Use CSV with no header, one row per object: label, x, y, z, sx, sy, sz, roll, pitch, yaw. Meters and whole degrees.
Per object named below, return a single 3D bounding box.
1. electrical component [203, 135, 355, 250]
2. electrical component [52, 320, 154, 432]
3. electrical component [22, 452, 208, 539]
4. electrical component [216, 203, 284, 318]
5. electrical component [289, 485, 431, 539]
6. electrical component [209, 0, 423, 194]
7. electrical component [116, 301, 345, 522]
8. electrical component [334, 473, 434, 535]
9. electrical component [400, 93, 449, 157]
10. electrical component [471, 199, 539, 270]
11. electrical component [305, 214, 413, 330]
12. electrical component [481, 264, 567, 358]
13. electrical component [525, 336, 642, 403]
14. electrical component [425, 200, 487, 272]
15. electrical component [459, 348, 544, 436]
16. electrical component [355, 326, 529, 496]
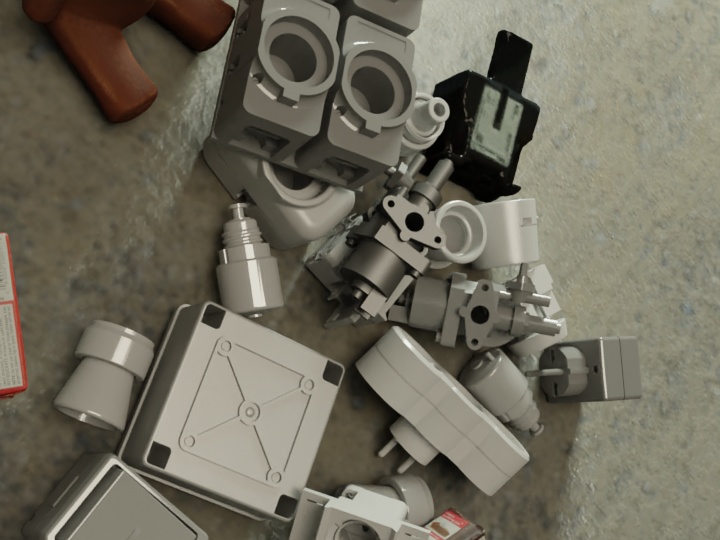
electrical component,-0.051,-0.065,0.712,0.054,0.059,0.095,-43,105,-28
electrical component,-0.152,0.063,0.643,0.045,0.045,0.055,28,69,-24
electrical component,-0.137,0.159,0.628,0.096,0.061,0.061,46,63,-17
electrical component,-0.074,-0.004,0.701,0.040,0.040,0.078,-8,87,-31
electrical component,0.001,0.162,0.660,0.081,0.064,0.042,18,98,10
electrical component,-0.019,-0.157,0.680,0.105,0.060,0.186,18,68,-24
electrical component,-0.080,0.089,0.674,0.109,0.056,0.108,28,70,-24
electrical component,0.016,0.162,0.726,0.055,0.045,0.045,-3,84,-31
electrical component,0.040,-0.107,0.769,0.043,0.062,0.043,5,80,-30
electrical component,0.106,-0.026,0.802,0.055,0.055,0.047,-7,90,-31
electrical component,0.000,0.000,0.743,0.064,0.042,0.081,46,62,-12
electrical component,0.125,0.033,0.810,0.066,0.048,0.055,-25,88,-31
electrical component,0.161,0.076,0.811,0.077,0.066,0.047,0,83,-30
electrical component,0.057,-0.023,0.771,0.045,0.055,0.045,5,80,-30
electrical component,0.107,0.093,0.793,0.078,0.040,0.040,47,63,-17
electrical component,0.046,0.110,0.749,0.074,0.052,0.138,-45,105,5
